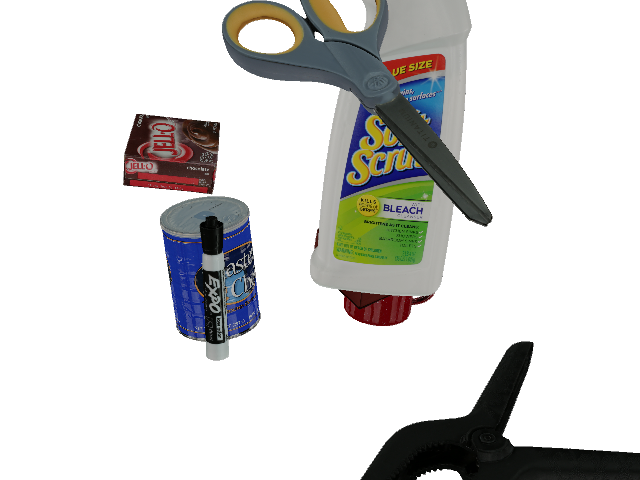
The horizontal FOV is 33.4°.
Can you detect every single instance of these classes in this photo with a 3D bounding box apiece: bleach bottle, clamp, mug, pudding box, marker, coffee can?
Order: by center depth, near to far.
[{"bbox_3d":[0.106,0.135,0.694,0.209,0.036,0.165,-14,31,-19],"label":"clamp"},{"bbox_3d":[0.049,-0.088,0.750,0.102,0.251,0.068,6,23,7],"label":"bleach bottle"},{"bbox_3d":[-0.084,0.038,0.845,0.020,0.121,0.020,0,23,0],"label":"marker"},{"bbox_3d":[-0.150,-0.089,1.082,0.090,0.039,0.113,6,26,-6],"label":"pudding box"},{"bbox_3d":[-0.127,0.032,1.247,0.103,0.140,0.103,-4,25,2],"label":"coffee can"},{"bbox_3d":[0.083,0.050,1.276,0.117,0.081,0.093,1,24,-9],"label":"mug"}]

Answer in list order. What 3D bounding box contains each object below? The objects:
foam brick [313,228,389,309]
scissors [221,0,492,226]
[{"bbox_3d":[0.037,0.019,1.042,0.052,0.051,0.078,-23,44,-31],"label":"foam brick"},{"bbox_3d":[0.008,-0.071,0.514,0.096,0.202,0.016,-15,-40,1],"label":"scissors"}]
